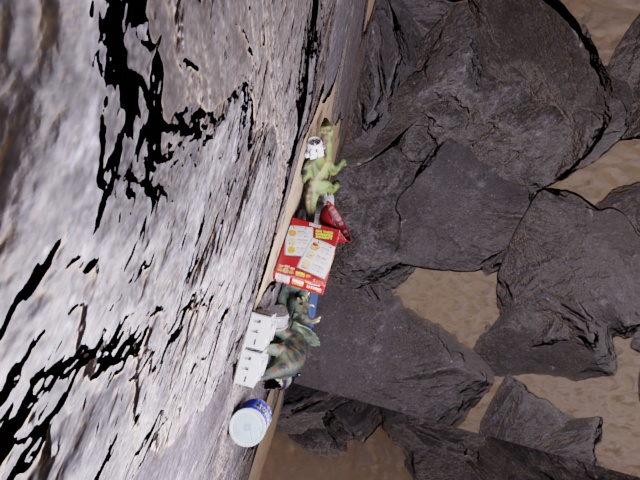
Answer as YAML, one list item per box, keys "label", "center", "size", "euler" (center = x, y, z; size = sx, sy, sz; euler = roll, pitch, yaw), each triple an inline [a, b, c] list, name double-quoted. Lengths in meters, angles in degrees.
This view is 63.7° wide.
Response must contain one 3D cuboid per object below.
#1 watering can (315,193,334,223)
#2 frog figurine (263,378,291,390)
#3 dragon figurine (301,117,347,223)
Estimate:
- label: "watering can"
  center: [0.006, -0.102, 2.033]
  size: [0.219, 0.104, 0.356]
  euler: [96, -10, -54]
- label: "frog figurine"
  center: [-0.158, 0.529, 2.114]
  size: [0.163, 0.123, 0.135]
  euler: [-53, 140, -52]
- label: "dragon figurine"
  center: [-0.022, -0.207, 1.717]
  size: [0.240, 0.122, 0.413]
  euler: [35, 71, -68]
